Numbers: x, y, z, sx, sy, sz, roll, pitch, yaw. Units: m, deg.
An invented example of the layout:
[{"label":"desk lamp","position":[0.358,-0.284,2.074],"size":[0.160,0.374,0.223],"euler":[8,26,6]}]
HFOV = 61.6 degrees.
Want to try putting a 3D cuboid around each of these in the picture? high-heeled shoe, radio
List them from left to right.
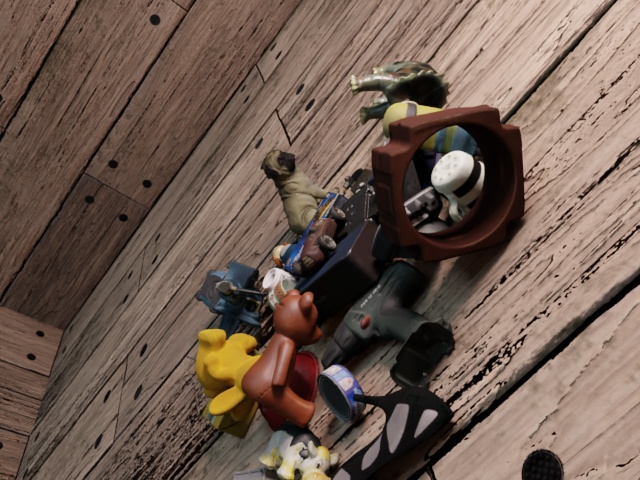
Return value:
[{"label":"radio","position":[0.029,0.068,0.979],"size":[0.229,0.073,0.131],"euler":[-41,8,40]},{"label":"high-heeled shoe","position":[0.092,0.314,0.713],"size":[0.145,0.086,0.248],"euler":[7,84,28]}]

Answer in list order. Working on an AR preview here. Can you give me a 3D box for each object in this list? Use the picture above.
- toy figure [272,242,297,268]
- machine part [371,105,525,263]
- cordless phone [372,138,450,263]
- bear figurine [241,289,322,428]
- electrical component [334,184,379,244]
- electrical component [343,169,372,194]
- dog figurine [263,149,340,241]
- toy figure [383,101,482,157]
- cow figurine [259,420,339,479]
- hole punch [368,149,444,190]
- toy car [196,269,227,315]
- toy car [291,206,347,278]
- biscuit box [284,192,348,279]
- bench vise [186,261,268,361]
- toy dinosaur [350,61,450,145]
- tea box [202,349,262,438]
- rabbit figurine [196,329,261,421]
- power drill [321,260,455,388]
[{"label":"toy figure","position":[-0.076,0.036,1.275],"size":[0.064,0.057,0.155],"euler":[-26,13,-26]},{"label":"machine part","position":[0.181,-0.081,0.766],"size":[0.201,0.200,0.087],"euler":[-13,18,-10]},{"label":"cordless phone","position":[0.127,-0.070,0.868],"size":[0.146,0.184,0.089],"euler":[-31,17,-37]},{"label":"bear figurine","position":[-0.045,0.188,0.902],"size":[0.196,0.132,0.120],"euler":[-60,20,-17]},{"label":"electrical component","position":[0.086,-0.042,1.078],"size":[0.134,0.058,0.115],"euler":[-35,36,38]},{"label":"electrical component","position":[0.091,-0.119,1.163],"size":[0.078,0.045,0.102],"euler":[-55,27,9]},{"label":"dog figurine","position":[-0.070,-0.101,1.257],"size":[0.121,0.190,0.172],"euler":[-27,42,46]},{"label":"toy figure","position":[0.196,-0.188,0.911],"size":[0.089,0.180,0.082],"euler":[0,-71,-72]},{"label":"cow figurine","position":[-0.023,0.340,0.853],"size":[0.167,0.068,0.098],"euler":[-6,50,56]},{"label":"hole punch","position":[0.164,-0.135,1.015],"size":[0.142,0.092,0.116],"euler":[-27,37,51]},{"label":"toy car","position":[-0.241,0.142,1.382],"size":[0.162,0.102,0.109],"euler":[11,73,51]},{"label":"toy car","position":[-0.002,-0.003,1.021],"size":[0.089,0.053,0.202],"euler":[-48,10,27]},{"label":"biscuit box","position":[0.002,-0.005,1.175],"size":[0.202,0.062,0.059],"euler":[-60,26,-4]},{"label":"bench vise","position":[-0.197,0.177,1.204],"size":[0.223,0.129,0.240],"euler":[96,-165,-78]},{"label":"toy dinosaur","position":[0.186,-0.314,1.118],"size":[0.192,0.131,0.405],"euler":[1,31,22]},{"label":"tea box","position":[-0.166,0.309,1.120],"size":[0.098,0.068,0.169],"euler":[6,65,60]},{"label":"rabbit figurine","position":[-0.155,0.249,0.999],"size":[0.173,0.121,0.162],"euler":[1,64,38]},{"label":"power drill","position":[0.104,0.151,0.834],"size":[0.232,0.086,0.207],"euler":[-54,19,1]}]
